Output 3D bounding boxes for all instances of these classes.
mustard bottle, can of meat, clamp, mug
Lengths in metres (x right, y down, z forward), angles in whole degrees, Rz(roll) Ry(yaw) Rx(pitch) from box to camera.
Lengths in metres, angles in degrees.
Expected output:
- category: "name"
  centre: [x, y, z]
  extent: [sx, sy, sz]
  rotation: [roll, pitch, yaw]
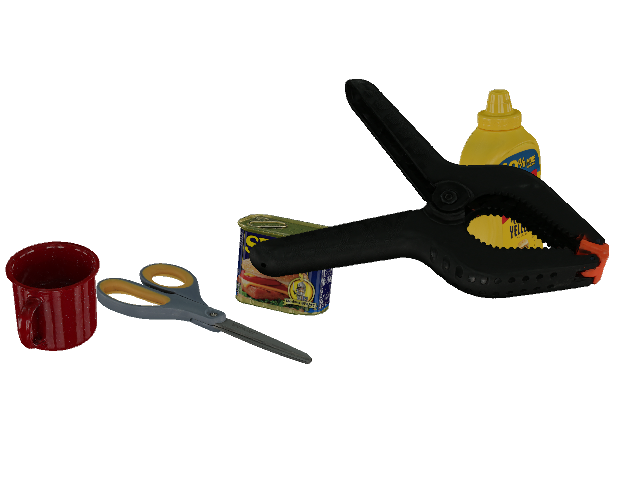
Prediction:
- category: "mustard bottle"
  centre: [0.173, -0.049, 1.024]
  extent: [0.096, 0.192, 0.058]
  rotation: [-20, 24, -36]
- category: "can of meat"
  centre: [-0.036, 0.025, 1.088]
  extent: [0.102, 0.084, 0.057]
  rotation: [12, 17, 21]
- category: "clamp"
  centre: [0.070, -0.011, 0.665]
  extent: [0.210, 0.164, 0.036]
  rotation: [25, -29, 18]
- category: "mug"
  centre: [-0.275, 0.065, 1.087]
  extent: [0.093, 0.081, 0.117]
  rotation: [9, 32, 8]

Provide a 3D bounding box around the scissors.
- category: "scissors"
  centre: [-0.090, 0.057, 0.901]
  extent: [0.202, 0.016, 0.096]
  rotation: [13, 26, 13]
